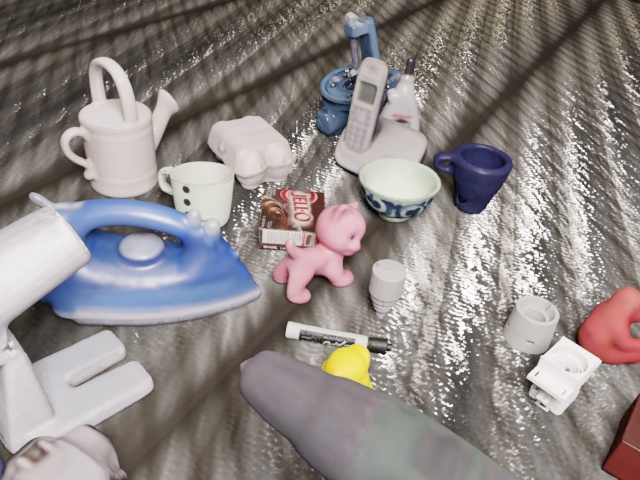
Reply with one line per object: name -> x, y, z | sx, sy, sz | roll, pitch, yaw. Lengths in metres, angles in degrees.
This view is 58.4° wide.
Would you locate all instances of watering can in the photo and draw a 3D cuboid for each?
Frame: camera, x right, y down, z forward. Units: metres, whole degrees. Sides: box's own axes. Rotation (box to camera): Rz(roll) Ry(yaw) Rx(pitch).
watering can -> -0.289, -0.171, 0.831 | 0.100, 0.194, 0.173 | 18, 39, 15

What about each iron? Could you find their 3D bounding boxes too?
iron -> -0.195, 0.010, 0.651 | 0.258, 0.141, 0.118 | 1, 37, -7

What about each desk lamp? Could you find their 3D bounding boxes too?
desk lamp -> -0.265, 0.083, 0.485 | 0.204, 0.214, 0.117 | -28, 48, -36

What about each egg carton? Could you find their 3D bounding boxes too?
egg carton -> -0.114, -0.145, 0.927 | 0.107, 0.069, 0.150 | -18, 43, -29

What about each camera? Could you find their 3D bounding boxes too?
camera -> -0.178, 0.218, 0.414 | 0.136, 0.101, 0.143 | 22, 40, 20

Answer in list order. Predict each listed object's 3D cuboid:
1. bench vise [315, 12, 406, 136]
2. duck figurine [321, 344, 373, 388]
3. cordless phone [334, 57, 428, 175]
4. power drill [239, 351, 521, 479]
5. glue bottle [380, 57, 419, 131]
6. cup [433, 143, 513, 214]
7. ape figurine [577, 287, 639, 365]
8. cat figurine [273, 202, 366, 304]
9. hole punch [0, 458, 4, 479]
bench vise -> 0.083, -0.313, 1.052 | 0.121, 0.220, 0.208 | 28, 42, 26
duck figurine -> 0.019, 0.145, 0.551 | 0.077, 0.086, 0.105 | 21, 40, 19
cordless phone -> 0.105, -0.187, 0.919 | 0.147, 0.185, 0.094 | 24, 41, 22
power drill -> 0.043, 0.191, 0.393 | 0.229, 0.208, 0.076 | 19, 39, 17
glue bottle -> 0.142, -0.231, 0.991 | 0.078, 0.173, 0.037 | 1, 37, -6
cup -> 0.228, -0.091, 0.885 | 0.117, 0.095, 0.091 | 6, 37, 0
ape figurine -> 0.345, 0.095, 0.661 | 0.076, 0.092, 0.078 | 7, 37, 1
cat figurine -> 0.007, 0.003, 0.710 | 0.128, 0.118, 0.067 | -20, 44, -31
hole punch -> -0.323, 0.178, 0.453 | 0.100, 0.091, 0.109 | 29, 42, 27
